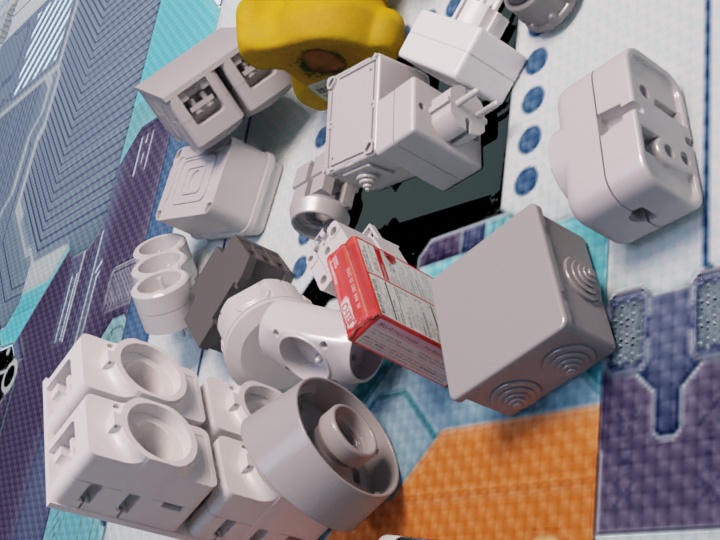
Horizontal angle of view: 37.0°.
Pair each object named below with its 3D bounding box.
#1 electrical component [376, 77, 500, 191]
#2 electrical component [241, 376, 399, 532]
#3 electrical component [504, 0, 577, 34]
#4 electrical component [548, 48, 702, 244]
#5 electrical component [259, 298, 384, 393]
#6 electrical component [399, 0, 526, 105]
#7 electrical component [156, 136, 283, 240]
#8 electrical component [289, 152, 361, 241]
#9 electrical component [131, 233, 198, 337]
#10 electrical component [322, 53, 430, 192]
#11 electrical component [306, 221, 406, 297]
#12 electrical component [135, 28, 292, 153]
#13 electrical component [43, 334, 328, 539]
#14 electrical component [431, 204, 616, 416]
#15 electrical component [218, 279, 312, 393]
[{"bbox_3d":[0.060,-0.100,0.730,0.077,0.066,0.047,-29,47,42],"label":"electrical component"},{"bbox_3d":[-0.025,0.118,0.684,0.064,0.099,0.099,-41,40,22],"label":"electrical component"},{"bbox_3d":[0.112,-0.191,0.718,0.048,0.062,0.048,-32,46,40],"label":"electrical component"},{"bbox_3d":[0.146,-0.066,0.600,0.059,0.054,0.095,-31,46,41],"label":"electrical component"},{"bbox_3d":[-0.022,0.062,0.739,0.077,0.079,0.044,11,42,34],"label":"electrical component"},{"bbox_3d":[0.080,-0.168,0.761,0.075,0.047,0.083,-61,33,7],"label":"electrical component"},{"bbox_3d":[-0.129,-0.072,0.984,0.113,0.057,0.078,-3,68,54],"label":"electrical component"},{"bbox_3d":[-0.028,-0.056,0.845,0.066,0.048,0.055,-25,43,45],"label":"electrical component"},{"bbox_3d":[-0.172,0.026,0.981,0.052,0.073,0.138,-17,25,-3],"label":"electrical component"},{"bbox_3d":[0.015,-0.102,0.805,0.062,0.061,0.096,-17,64,49],"label":"electrical component"},{"bbox_3d":[0.000,0.000,0.753,0.042,0.064,0.081,-55,35,17],"label":"electrical component"},{"bbox_3d":[-0.136,-0.169,0.995,0.105,0.060,0.186,-37,21,-8],"label":"electrical component"},{"bbox_3d":[-0.111,0.119,0.718,0.060,0.186,0.105,-49,37,24],"label":"electrical component"},{"bbox_3d":[0.093,0.026,0.620,0.100,0.048,0.099,-40,41,34],"label":"electrical component"},{"bbox_3d":[-0.065,0.050,0.798,0.080,0.080,0.051,-58,28,11],"label":"electrical component"}]
